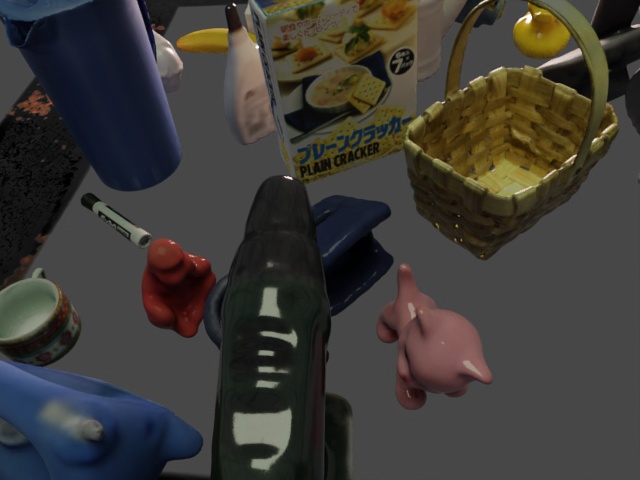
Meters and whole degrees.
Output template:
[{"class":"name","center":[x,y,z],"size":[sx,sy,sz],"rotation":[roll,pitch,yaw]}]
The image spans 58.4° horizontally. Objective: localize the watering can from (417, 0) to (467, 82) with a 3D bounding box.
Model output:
[{"class":"watering can","center":[0.118,-0.317,0.749],"size":[0.173,0.194,0.100],"rotation":[-27,51,-15]}]

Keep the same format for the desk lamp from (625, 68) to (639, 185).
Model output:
[{"class":"desk lamp","center":[0.372,-0.120,0.527],"size":[0.203,0.214,0.117],"rotation":[-35,53,-21]}]

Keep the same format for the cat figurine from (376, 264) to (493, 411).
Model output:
[{"class":"cat figurine","center":[0.087,0.076,0.458],"size":[0.067,0.118,0.127],"rotation":[-14,48,-4]}]

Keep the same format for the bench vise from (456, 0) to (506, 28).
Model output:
[{"class":"bench vise","center":[0.162,-0.403,0.801],"size":[0.207,0.220,0.121],"rotation":[-5,48,4]}]

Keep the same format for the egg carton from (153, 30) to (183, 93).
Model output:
[{"class":"egg carton","center":[-0.269,-0.260,0.836],"size":[0.107,0.069,0.150],"rotation":[-35,53,-21]}]

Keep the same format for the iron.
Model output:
[{"class":"iron","center":[-0.228,0.132,0.438],"size":[0.257,0.142,0.119],"rotation":[15,53,20]}]

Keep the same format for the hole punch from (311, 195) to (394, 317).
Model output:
[{"class":"hole punch","center":[0.005,0.002,0.553],"size":[0.109,0.091,0.100],"rotation":[-39,55,-24]}]

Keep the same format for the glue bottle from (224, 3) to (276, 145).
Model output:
[{"class":"glue bottle","center":[-0.087,-0.200,0.689],"size":[0.078,0.173,0.037],"rotation":[-33,52,-19]}]

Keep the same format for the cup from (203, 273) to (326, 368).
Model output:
[{"class":"cup","center":[-0.034,0.086,0.482],"size":[0.117,0.095,0.092],"rotation":[33,61,31]}]

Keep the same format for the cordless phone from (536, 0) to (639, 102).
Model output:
[{"class":"cordless phone","center":[0.318,-0.251,0.669],"size":[0.148,0.185,0.094],"rotation":[-29,51,-17]}]

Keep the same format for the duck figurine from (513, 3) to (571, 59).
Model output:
[{"class":"duck figurine","center":[0.311,-0.314,0.792],"size":[0.077,0.086,0.104],"rotation":[10,51,16]}]

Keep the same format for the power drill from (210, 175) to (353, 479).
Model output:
[{"class":"power drill","center":[-0.021,0.101,0.390],"size":[0.075,0.209,0.229],"rotation":[-3,49,5]}]

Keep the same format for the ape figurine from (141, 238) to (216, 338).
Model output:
[{"class":"ape figurine","center":[-0.139,0.037,0.542],"size":[0.078,0.092,0.076],"rotation":[-33,53,-20]}]
